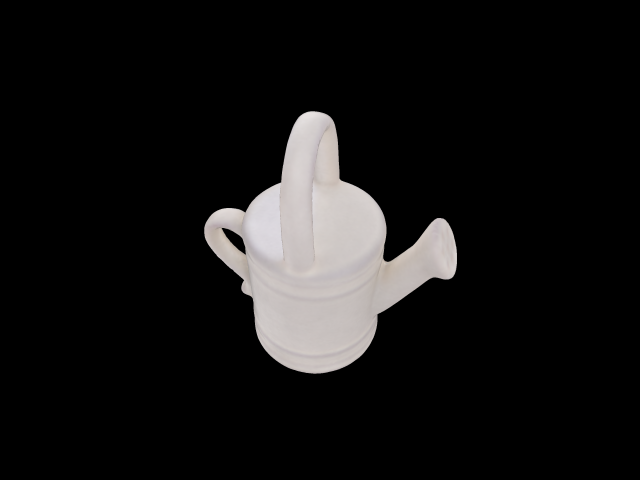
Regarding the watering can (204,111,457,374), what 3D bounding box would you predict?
[{"bbox_3d":[0.004,0.000,0.402,0.173,0.194,0.101,-5,47,-5],"label":"watering can"}]
